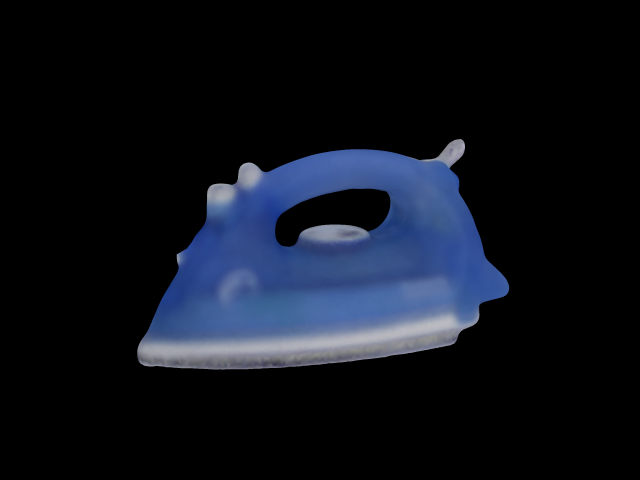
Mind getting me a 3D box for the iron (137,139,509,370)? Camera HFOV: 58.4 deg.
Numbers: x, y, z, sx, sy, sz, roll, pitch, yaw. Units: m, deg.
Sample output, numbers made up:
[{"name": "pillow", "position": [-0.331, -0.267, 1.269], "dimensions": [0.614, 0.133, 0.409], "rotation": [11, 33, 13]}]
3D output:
[{"name": "iron", "position": [0.004, 0.001, 0.400], "dimensions": [0.259, 0.141, 0.118], "rotation": [-5, 11, -24]}]
